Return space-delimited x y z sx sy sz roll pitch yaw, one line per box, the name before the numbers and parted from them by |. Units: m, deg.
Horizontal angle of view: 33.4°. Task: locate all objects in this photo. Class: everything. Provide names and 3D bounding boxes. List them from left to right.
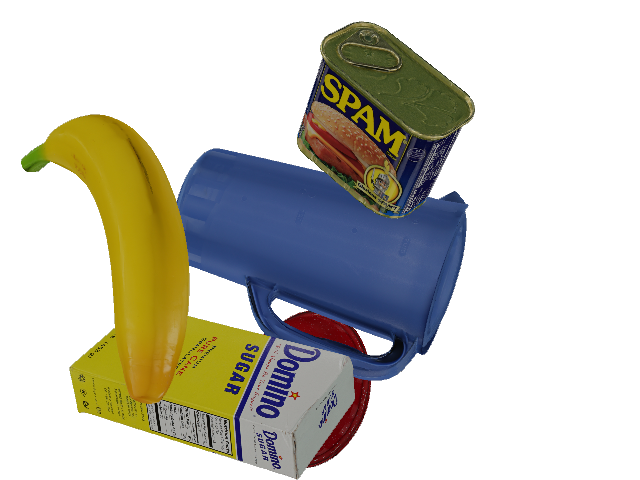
banana | -0.098 -0.009 0.527 0.037 0.070 0.198 12 30 -38
sugar box | -0.074 0.099 0.738 0.176 0.048 0.093 9 31 24
bowl | -0.030 0.144 1.066 0.162 0.162 0.055 0 -14 39
pitcher | -0.004 0.010 0.918 0.243 0.145 0.149 16 19 13
can of meat | 0.037 -0.075 0.684 0.057 0.102 0.084 -34 -22 -36
